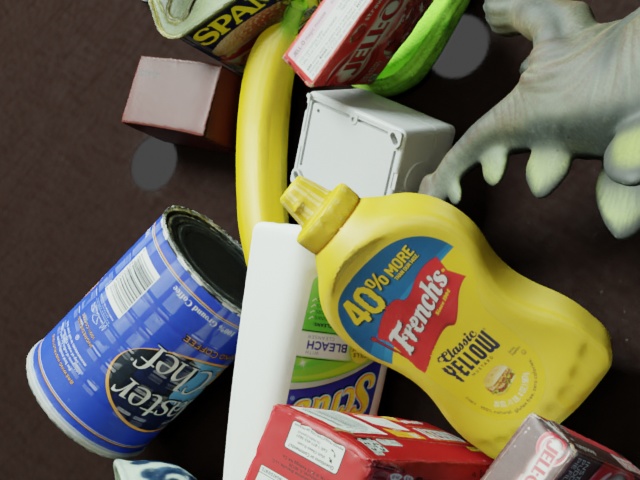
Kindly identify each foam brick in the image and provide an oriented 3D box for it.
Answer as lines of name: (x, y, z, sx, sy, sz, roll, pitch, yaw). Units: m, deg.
foam brick: (-0.091, -0.096, 0.760, 0.078, 0.051, 0.053, 13, 85, 33)

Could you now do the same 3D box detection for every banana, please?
banana: (-0.036, -0.059, 0.714, 0.037, 0.070, 0.198, 4, 85, -11)

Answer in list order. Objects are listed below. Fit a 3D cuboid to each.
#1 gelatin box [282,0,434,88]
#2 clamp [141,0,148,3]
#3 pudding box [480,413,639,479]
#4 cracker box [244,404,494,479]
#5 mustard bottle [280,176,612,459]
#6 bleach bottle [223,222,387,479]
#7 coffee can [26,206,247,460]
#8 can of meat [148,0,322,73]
gelatin box: (0.029, -0.132, 0.639, 0.030, 0.073, 0.089, 47, 119, 17)
clamp: (-0.066, -0.232, 0.733, 0.210, 0.164, 0.036, -32, 95, 12)
pudding box: (0.110, 0.151, 0.549, 0.113, 0.089, 0.039, -54, 44, 8)
cracker box: (0.006, 0.202, 0.570, 0.072, 0.164, 0.214, 22, 91, 34)
mustard bottle: (0.058, 0.031, 0.581, 0.191, 0.058, 0.096, 39, 116, -5)
bleach bottle: (-0.008, 0.119, 0.647, 0.068, 0.102, 0.251, 7, 89, 54)
coffee can: (-0.110, 0.062, 0.705, 0.140, 0.102, 0.103, -44, 61, 15)
can of meat: (-0.051, -0.167, 0.731, 0.102, 0.083, 0.057, -30, 66, 22)
